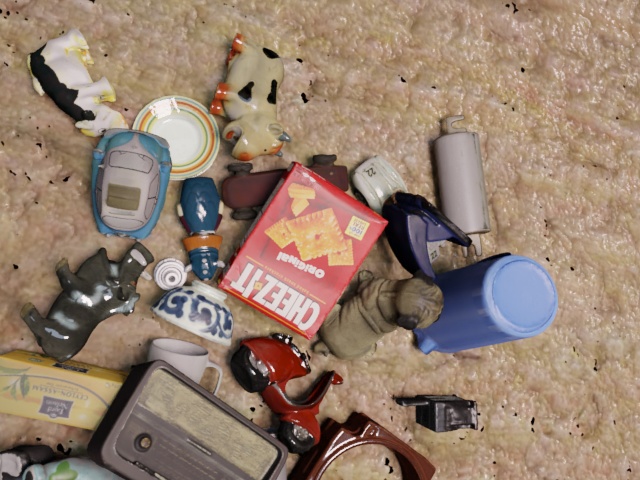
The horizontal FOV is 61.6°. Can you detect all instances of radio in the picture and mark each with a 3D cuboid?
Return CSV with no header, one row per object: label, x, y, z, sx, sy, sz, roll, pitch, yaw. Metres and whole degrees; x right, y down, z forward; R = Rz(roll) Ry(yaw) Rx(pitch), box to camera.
radio,-0.164,0.266,0.681,0.229,0.073,0.131,41,57,-18

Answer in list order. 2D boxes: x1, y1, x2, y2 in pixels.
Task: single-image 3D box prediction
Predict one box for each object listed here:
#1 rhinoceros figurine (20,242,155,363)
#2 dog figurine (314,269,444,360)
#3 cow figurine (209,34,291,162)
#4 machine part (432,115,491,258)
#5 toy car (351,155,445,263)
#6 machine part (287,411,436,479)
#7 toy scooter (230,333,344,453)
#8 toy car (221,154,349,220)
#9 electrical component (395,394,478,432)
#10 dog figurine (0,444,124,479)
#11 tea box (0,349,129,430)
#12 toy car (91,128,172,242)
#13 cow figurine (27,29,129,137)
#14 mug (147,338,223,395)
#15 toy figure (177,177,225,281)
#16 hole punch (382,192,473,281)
rhinoceros figurine,-0.308,0.074,0.732,0.112,0.073,0.190,28,57,10
dog figurine,0.078,0.118,0.782,0.121,0.190,0.172,41,78,-7
cow figurine,-0.100,-0.206,0.822,0.127,0.085,0.195,16,67,-13
machine part,0.239,-0.091,0.906,0.079,0.079,0.243,-5,85,-15
toy car,0.129,-0.045,0.883,0.073,0.056,0.201,-39,93,-15
machine part,0.061,0.380,0.802,0.201,0.087,0.201,38,76,-9
toy scooter,-0.039,0.208,0.801,0.135,0.075,0.184,-31,81,-35
toy car,-0.054,-0.085,0.843,0.202,0.053,0.089,-10,102,-16
electrical component,0.181,0.272,0.850,0.119,0.075,0.047,2,83,-18
dog figurine,-0.300,0.333,0.713,0.219,0.192,0.108,19,73,-46
tea box,-0.338,0.199,0.716,0.169,0.098,0.068,17,80,-14
toy car,-0.270,-0.073,0.748,0.109,0.103,0.161,11,98,-13
cow figurine,-0.347,-0.206,0.775,0.098,0.068,0.167,-29,91,-16
mug,-0.200,0.204,0.764,0.109,0.081,0.107,17,90,-17
toy figure,-0.174,-0.016,0.800,0.064,0.058,0.154,-6,86,17
hole punch,0.141,-0.007,0.795,0.115,0.142,0.092,42,91,-15
